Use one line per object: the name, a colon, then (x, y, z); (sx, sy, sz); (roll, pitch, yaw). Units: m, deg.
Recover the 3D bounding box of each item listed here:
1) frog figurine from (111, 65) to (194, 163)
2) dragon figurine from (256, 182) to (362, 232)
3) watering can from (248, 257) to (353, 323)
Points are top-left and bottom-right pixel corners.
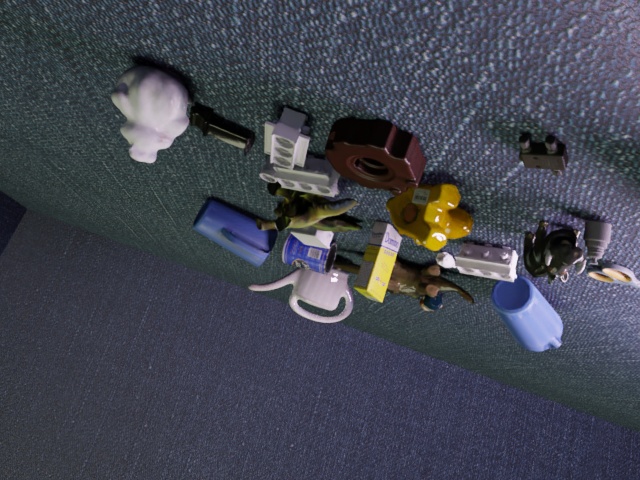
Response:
frog figurine: (-0.306, -0.224, 0.916); (0.136, 0.162, 0.122); (29, 160, -27)
dragon figurine: (0.004, -0.063, 1.249); (0.242, 0.122, 0.410); (11, 176, -44)
watering can: (-0.041, 0.138, 1.695); (0.347, 0.224, 0.104); (22, 180, -6)
